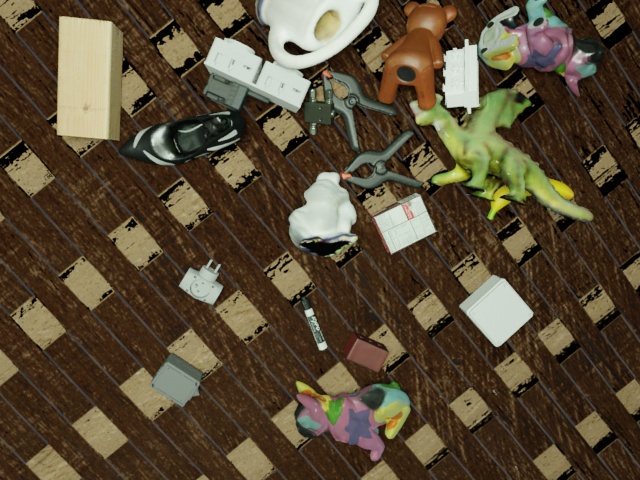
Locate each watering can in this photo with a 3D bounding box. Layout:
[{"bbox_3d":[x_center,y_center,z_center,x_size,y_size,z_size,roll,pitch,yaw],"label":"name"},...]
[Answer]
[{"bbox_3d":[0.023,-0.454,0.938,0.227,0.102,0.349,39,83,28],"label":"watering can"}]

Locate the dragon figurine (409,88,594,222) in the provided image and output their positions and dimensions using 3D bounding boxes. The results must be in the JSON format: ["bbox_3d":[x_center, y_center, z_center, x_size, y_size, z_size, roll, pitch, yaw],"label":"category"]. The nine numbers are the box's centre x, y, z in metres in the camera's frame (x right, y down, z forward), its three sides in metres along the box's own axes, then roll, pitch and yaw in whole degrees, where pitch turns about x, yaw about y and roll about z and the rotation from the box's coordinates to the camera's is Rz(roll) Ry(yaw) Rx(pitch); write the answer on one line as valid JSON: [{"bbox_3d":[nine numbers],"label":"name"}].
[{"bbox_3d":[0.370,-0.195,1.041,0.410,0.122,0.244,14,85,-2],"label":"dragon figurine"}]

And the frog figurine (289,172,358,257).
[{"bbox_3d":[0.003,-0.052,1.037,0.137,0.120,0.163,-11,63,4],"label":"frog figurine"}]
